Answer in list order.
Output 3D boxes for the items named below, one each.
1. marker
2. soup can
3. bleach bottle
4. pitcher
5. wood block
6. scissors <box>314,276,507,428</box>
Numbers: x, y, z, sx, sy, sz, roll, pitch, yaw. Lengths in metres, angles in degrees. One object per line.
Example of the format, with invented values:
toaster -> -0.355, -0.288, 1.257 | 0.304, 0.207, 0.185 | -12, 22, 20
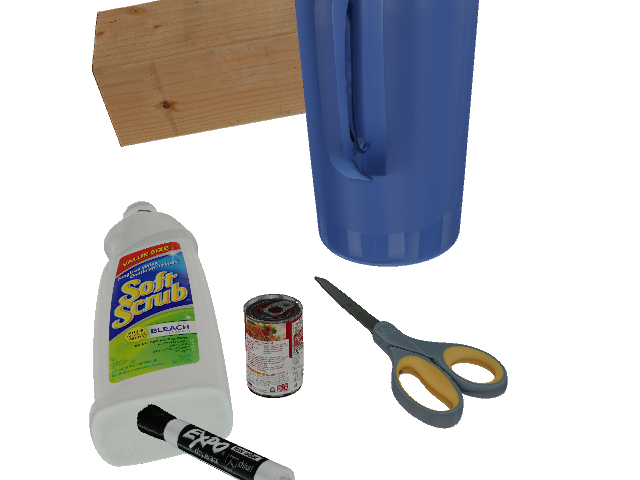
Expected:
marker -> -0.066, 0.124, 0.637 | 0.121, 0.020, 0.020 | 16, 10, 38
soup can -> -0.053, 0.122, 1.234 | 0.068, 0.102, 0.068 | 0, 25, 0
bleach bottle -> -0.136, 0.055, 0.832 | 0.102, 0.068, 0.251 | -12, 40, -8
pitcher -> 0.044, -0.104, 0.756 | 0.149, 0.243, 0.145 | -13, 28, -20
wood block -> -0.085, -0.160, 0.936 | 0.206, 0.090, 0.091 | -10, -45, 3
scissors -> 0.072, 0.075, 0.829 | 0.096, 0.016, 0.202 | -8, 32, -17
